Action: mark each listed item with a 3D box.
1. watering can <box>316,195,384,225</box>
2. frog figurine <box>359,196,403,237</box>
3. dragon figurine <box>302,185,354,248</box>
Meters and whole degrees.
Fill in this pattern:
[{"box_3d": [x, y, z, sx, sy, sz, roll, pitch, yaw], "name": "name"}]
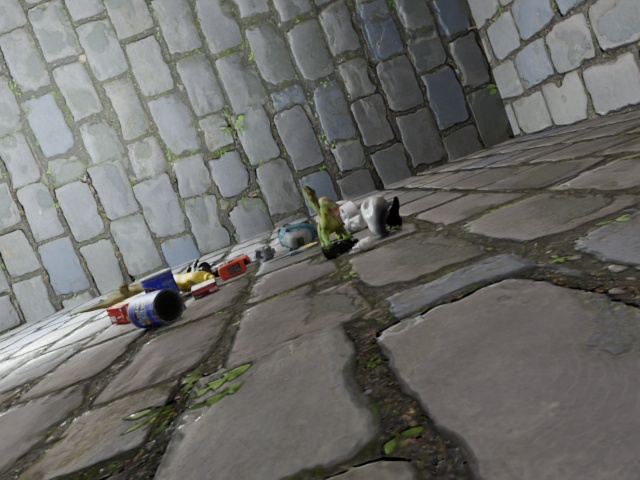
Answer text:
[{"box_3d": [0.137, -0.145, 2.448, 0.346, 0.103, 0.226, -20, 7, 9], "name": "watering can"}, {"box_3d": [0.172, -0.080, 1.632, 0.160, 0.135, 0.124, 12, 57, 45], "name": "frog figurine"}, {"box_3d": [0.006, -0.095, 1.888, 0.123, 0.241, 0.410, -27, 9, -12], "name": "dragon figurine"}]
